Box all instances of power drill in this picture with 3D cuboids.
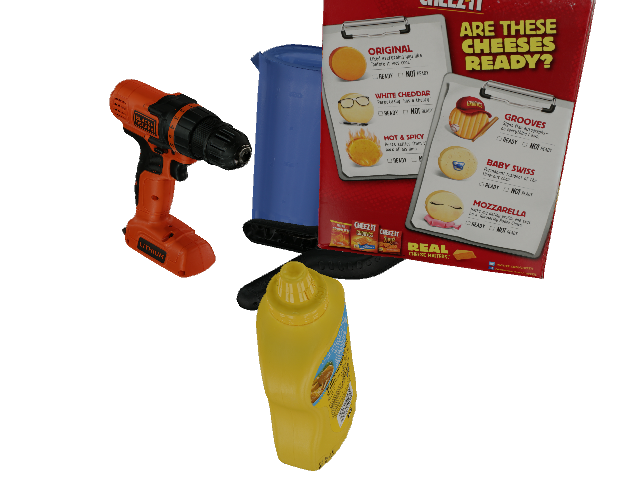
[{"bbox_3d":[-0.144,-0.059,1.103,0.185,0.188,0.057,29,37,33],"label":"power drill"}]

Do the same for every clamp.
[{"bbox_3d":[0.002,0.016,0.958,0.172,0.039,0.120,-6,42,15],"label":"clamp"}]

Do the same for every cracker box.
[{"bbox_3d":[0.085,-0.085,0.716,0.164,0.214,0.072,8,37,9],"label":"cracker box"}]

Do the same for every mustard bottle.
[{"bbox_3d":[-0.010,0.079,0.756,0.058,0.096,0.191,14,-36,15],"label":"mustard bottle"}]

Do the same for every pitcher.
[{"bbox_3d":[-0.015,-0.121,1.367,0.144,0.243,0.149,-2,24,-21],"label":"pitcher"}]
